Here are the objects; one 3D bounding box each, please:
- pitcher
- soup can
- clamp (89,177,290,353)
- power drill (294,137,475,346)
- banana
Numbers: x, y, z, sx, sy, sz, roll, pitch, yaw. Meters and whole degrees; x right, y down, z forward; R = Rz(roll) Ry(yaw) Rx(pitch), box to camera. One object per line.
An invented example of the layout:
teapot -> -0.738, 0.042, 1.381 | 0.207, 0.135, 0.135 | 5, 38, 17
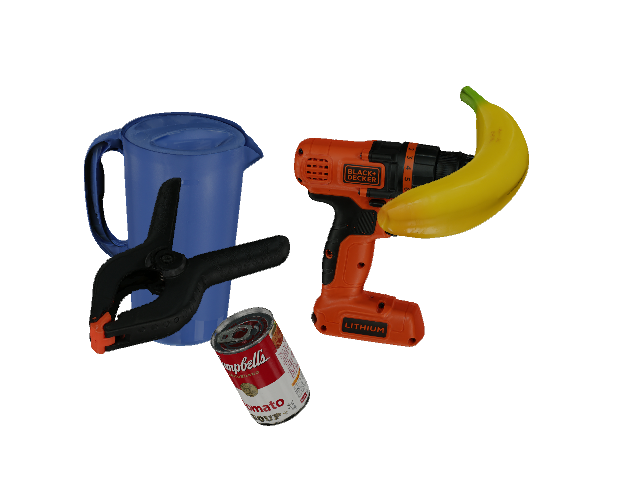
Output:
pitcher -> -0.163, -0.012, 1.170 | 0.149, 0.243, 0.144 | 25, 31, 36
soup can -> -0.060, 0.128, 1.076 | 0.068, 0.102, 0.068 | -19, 29, 11
clamp -> -0.119, 0.016, 0.806 | 0.120, 0.039, 0.171 | 32, 48, 28
power drill -> 0.065, 0.000, 0.976 | 0.184, 0.188, 0.057 | 7, 19, 13
banana -> 0.099, -0.044, 0.713 | 0.070, 0.037, 0.197 | 18, 35, 14
